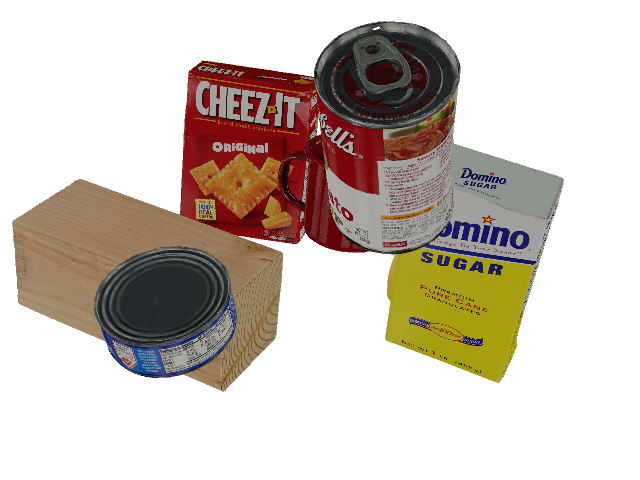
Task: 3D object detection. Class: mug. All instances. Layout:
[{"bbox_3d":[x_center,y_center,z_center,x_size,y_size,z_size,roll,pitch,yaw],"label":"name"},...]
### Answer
[{"bbox_3d":[0.017,-0.044,0.945,0.117,0.081,0.093,13,27,14],"label":"mug"}]

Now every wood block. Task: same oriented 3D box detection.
[{"bbox_3d":[-0.144,0.033,0.888,0.206,0.090,0.090,19,35,21],"label":"wood block"}]

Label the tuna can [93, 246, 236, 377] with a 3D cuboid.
[{"bbox_3d":[-0.096,0.044,0.670,0.086,0.034,0.086,-5,42,4],"label":"tuna can"}]

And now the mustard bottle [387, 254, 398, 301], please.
[{"bbox_3d":[0.127,-0.021,1.163,0.096,0.192,0.058,-3,19,-19],"label":"mustard bottle"}]

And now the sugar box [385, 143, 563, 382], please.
[{"bbox_3d":[0.099,0.018,0.725,0.093,0.048,0.176,19,-38,14],"label":"sugar box"}]

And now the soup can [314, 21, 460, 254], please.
[{"bbox_3d":[0.035,-0.049,0.533,0.068,0.068,0.102,0,-36,6],"label":"soup can"}]

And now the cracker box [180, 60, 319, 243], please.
[{"bbox_3d":[-0.093,-0.112,1.383,0.164,0.214,0.072,10,23,7],"label":"cracker box"}]
